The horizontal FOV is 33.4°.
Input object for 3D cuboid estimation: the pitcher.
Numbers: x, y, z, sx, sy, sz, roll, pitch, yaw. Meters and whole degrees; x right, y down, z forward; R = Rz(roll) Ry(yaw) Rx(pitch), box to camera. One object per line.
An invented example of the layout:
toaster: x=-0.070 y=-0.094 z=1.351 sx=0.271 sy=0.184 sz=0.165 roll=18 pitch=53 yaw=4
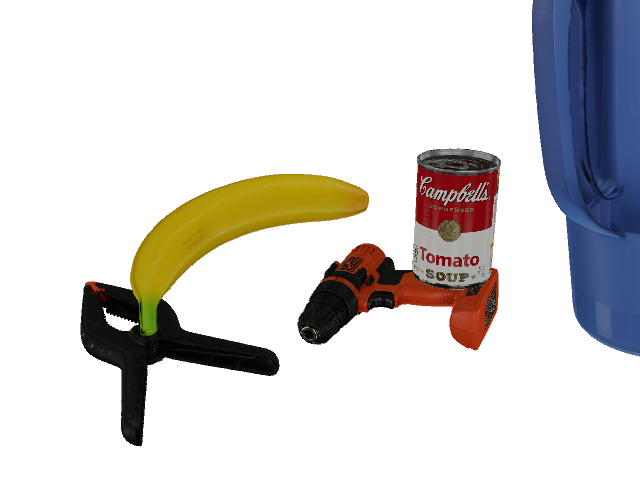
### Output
pitcher: x=0.179 y=-0.060 z=0.559 sx=0.149 sy=0.243 sz=0.145 roll=-5 pitch=22 yaw=4

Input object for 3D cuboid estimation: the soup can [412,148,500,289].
soup can: x=0.111 y=-0.019 z=0.883 sx=0.068 sy=0.102 sz=0.068 roll=1 pitch=20 yaw=-1

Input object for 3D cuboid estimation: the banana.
banana: x=-0.059 y=-0.007 z=0.743 sx=0.197 sy=0.069 sz=0.037 roll=-31 pitch=-6 yaw=-24

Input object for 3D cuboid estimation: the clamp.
clamp: x=-0.151 y=0.097 z=1.003 sx=0.164 sy=0.036 sz=0.210 roll=-18 pitch=40 yaw=-31

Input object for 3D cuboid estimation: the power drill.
power drill: x=0.086 y=0.066 z=1.137 sx=0.188 sy=0.057 sz=0.184 roll=9 pitch=31 yaw=21
